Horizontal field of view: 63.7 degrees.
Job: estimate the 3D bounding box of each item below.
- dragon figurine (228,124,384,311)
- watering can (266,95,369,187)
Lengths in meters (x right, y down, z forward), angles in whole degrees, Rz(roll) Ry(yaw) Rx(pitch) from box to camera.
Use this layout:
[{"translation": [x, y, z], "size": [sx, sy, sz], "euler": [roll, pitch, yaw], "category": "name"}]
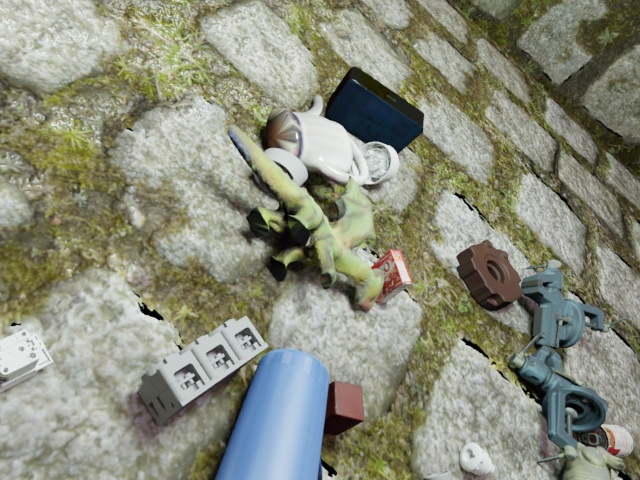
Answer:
[{"translation": [0.003, -0.048, 0.952], "size": [0.246, 0.121, 0.410], "euler": [-25, 92, -47], "category": "dragon figurine"}, {"translation": [-0.021, -0.235, 1.134], "size": [0.224, 0.102, 0.355], "euler": [7, 41, -35], "category": "watering can"}]
